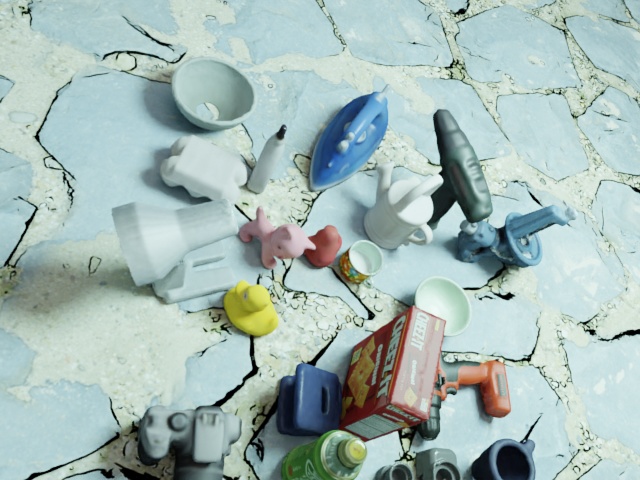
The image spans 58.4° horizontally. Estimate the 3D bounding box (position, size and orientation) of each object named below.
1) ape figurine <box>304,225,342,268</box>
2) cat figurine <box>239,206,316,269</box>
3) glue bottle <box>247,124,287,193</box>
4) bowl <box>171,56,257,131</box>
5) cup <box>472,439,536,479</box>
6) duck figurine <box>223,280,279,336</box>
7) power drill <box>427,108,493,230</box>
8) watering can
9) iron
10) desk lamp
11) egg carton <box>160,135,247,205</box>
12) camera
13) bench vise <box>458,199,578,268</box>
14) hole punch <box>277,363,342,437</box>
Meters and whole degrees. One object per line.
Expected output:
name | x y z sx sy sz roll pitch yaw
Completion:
ape figurine | 0.010 0.004 1.067 0.078 0.092 0.076 11 60 -18
cat figurine | -0.074 -0.008 1.021 0.128 0.117 0.067 46 56 5
glue bottle | -0.091 -0.159 1.061 0.037 0.173 0.078 23 57 -11
bowl | -0.212 -0.275 1.129 0.168 0.074 0.167 10 60 -18
cup | 0.315 0.390 0.993 0.118 0.094 0.091 -30 78 -33
duck figurine | -0.108 0.109 0.962 0.104 0.086 0.078 42 55 2
power drill | 0.249 -0.120 1.167 0.076 0.208 0.229 -19 72 -30
watering can | 0.163 -0.072 1.113 0.173 0.193 0.101 38 55 -1
iron | 0.068 -0.216 1.180 0.118 0.141 0.259 35 55 -3
desk lamp | -0.219 0.011 0.889 0.204 0.213 0.118 -12 69 -28
egg carton | -0.211 -0.125 1.052 0.150 0.069 0.107 23 57 -11
camera | -0.185 0.310 0.812 0.143 0.100 0.137 10 60 -19
bench vise | 0.398 -0.008 1.166 0.208 0.219 0.121 -4 65 -25
hole punch | -0.009 0.259 0.923 0.101 0.091 0.108 11 60 -18
